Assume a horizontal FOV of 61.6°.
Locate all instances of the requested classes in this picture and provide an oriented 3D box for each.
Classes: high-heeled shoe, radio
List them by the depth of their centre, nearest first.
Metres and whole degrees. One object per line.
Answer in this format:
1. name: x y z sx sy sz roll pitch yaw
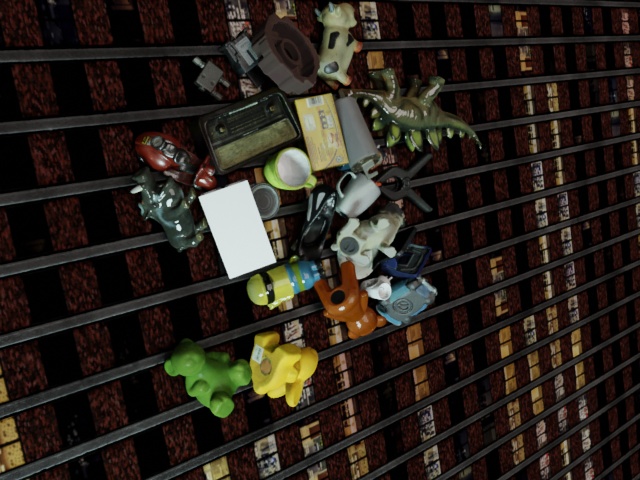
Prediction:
1. radio: -0.161 -0.240 1.176 0.229 0.073 0.131 -31 108 -29
2. high-heeled shoe: -0.003 -0.004 1.245 0.086 0.145 0.248 -1 91 -32

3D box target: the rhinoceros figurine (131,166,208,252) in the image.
1. rhinoceros figurine: -0.304 -0.064 1.082 0.112 0.073 0.190 -16 123 13

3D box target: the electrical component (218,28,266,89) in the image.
1. electrical component: -0.160 -0.395 1.188 0.075 0.048 0.119 -43 112 -23

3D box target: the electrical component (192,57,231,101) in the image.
1. electrical component: -0.240 -0.346 1.152 0.094 0.021 0.063 36 73 -29

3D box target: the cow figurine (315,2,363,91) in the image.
1. cow figurine: 0.035 -0.477 1.291 0.127 0.086 0.195 23 80 -37

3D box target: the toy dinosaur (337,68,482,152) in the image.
1. toy dinosaur: 0.258 -0.335 1.429 0.471 0.105 0.198 3 98 -24

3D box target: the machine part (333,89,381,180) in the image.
1. machine part: 0.080 -0.254 1.290 0.079 0.079 0.243 -11 72 -32

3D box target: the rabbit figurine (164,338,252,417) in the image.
1. rabbit figurine: -0.243 0.254 1.097 0.121 0.159 0.170 -52 135 -22

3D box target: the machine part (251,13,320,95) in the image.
1. machine part: -0.076 -0.409 1.192 0.179 0.056 0.179 29 49 -40

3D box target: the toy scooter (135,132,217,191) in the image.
1. toy scooter: -0.275 -0.156 1.071 0.183 0.135 0.075 32 77 -28

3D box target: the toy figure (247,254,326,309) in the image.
1. toy figure: -0.077 0.088 1.211 0.180 0.082 0.089 -19 148 -1

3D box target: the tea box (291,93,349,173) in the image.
1. tea box: -0.004 -0.248 1.264 0.098 0.068 0.169 -14 96 -17

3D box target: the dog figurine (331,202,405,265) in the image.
1. dog figurine: 0.125 -0.025 1.361 0.190 0.172 0.121 -57 145 -67

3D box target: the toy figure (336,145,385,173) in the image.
1. toy figure: 0.110 -0.204 1.364 0.154 0.064 0.058 -12 53 -32

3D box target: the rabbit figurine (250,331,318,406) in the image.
1. rabbit figurine: -0.068 0.296 1.238 0.173 0.122 0.162 6 92 -51

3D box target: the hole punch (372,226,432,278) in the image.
1. hole punch: 0.215 0.039 1.395 0.092 0.116 0.142 44 57 -18

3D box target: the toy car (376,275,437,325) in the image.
1. toy car: 0.227 0.141 1.419 0.109 0.161 0.103 37 28 -17

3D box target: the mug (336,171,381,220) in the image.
1. mug: 0.082 -0.110 1.335 0.107 0.081 0.109 -52 122 -10

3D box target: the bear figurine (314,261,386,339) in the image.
1. bear figurine: 0.080 0.158 1.337 0.195 0.120 0.132 43 23 -53
